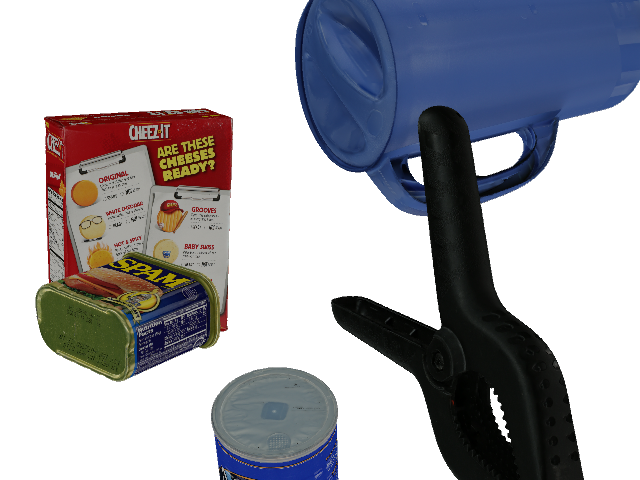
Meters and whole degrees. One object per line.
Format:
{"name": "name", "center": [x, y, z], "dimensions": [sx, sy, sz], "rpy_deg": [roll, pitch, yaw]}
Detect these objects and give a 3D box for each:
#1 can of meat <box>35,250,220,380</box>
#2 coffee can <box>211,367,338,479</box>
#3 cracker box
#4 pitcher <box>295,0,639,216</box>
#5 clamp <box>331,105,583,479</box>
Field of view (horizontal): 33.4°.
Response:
{"name": "can of meat", "center": [-0.135, 0.052, 0.745], "dimensions": [0.102, 0.057, 0.083], "rpy_deg": [16, 24, 36]}
{"name": "coffee can", "center": [-0.035, 0.192, 0.900], "dimensions": [0.103, 0.140, 0.103], "rpy_deg": [-1, 36, 1]}
{"name": "cracker box", "center": [-0.170, -0.012, 1.002], "dimensions": [0.163, 0.214, 0.072], "rpy_deg": [-7, 18, -30]}
{"name": "pitcher", "center": [0.116, -0.122, 0.765], "dimensions": [0.242, 0.149, 0.145], "rpy_deg": [-12, 34, -27]}
{"name": "clamp", "center": [0.073, 0.047, 0.529], "dimensions": [0.036, 0.165, 0.210], "rpy_deg": [-7, 44, -27]}
